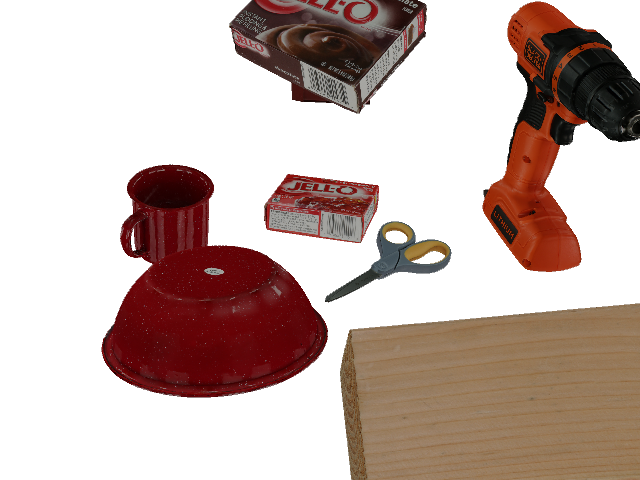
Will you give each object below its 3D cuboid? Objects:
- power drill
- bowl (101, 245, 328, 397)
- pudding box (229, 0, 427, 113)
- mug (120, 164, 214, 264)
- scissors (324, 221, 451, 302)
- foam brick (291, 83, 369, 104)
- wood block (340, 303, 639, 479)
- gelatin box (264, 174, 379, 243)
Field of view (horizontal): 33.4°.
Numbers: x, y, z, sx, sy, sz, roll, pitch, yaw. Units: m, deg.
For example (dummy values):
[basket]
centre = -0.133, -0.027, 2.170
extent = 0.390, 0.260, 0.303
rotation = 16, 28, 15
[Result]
[power drill]
centre = 0.187, -0.071, 0.831
extent = 0.057, 0.188, 0.184
rotation = -2, 34, -14
[bowl]
centre = -0.075, 0.046, 0.754
extent = 0.162, 0.055, 0.162
rotation = -1, 23, 0
[pudding box]
centre = 0.006, -0.151, 0.764
extent = 0.114, 0.090, 0.039
rotation = 31, -23, 20
[mug]
centre = -0.171, -0.020, 1.163
extent = 0.093, 0.081, 0.117
rotation = 25, 40, 27
[scissors]
centre = 0.060, 0.020, 1.197
extent = 0.201, 0.016, 0.096
rotation = -12, 42, -35
[foam brick]
centre = 0.011, -0.176, 1.164
extent = 0.078, 0.051, 0.053
rotation = 0, 11, -16
[wood block]
centre = 0.119, 0.092, 0.563
extent = 0.206, 0.091, 0.090
rotation = -5, -21, -4
[gelatin box]
centre = 0.002, -0.030, 0.952
extent = 0.089, 0.030, 0.073
rotation = 8, 26, 12
